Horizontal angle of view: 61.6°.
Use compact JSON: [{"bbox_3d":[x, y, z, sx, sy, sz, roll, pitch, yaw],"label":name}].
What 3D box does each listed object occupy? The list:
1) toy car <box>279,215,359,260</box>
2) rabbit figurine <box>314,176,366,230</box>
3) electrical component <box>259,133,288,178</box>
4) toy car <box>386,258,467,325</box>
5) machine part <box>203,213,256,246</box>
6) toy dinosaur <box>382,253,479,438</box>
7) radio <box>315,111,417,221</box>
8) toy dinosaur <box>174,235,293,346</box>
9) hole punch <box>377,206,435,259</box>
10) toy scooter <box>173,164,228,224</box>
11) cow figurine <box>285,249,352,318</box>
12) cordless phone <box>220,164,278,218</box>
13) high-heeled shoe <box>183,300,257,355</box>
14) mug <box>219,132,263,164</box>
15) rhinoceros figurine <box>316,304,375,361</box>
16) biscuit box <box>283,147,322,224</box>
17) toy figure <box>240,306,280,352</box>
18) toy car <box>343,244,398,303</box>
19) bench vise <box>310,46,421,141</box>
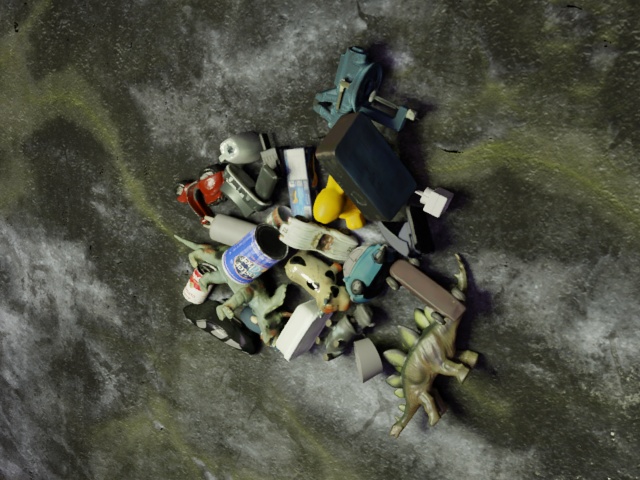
[{"bbox_3d":[-0.003,-0.004,1.311,0.201,0.056,0.073,16,118,-22],"label":"toy car"},{"bbox_3d":[0.048,-0.092,1.254,0.122,0.173,0.162,30,117,19],"label":"rabbit figurine"},{"bbox_3d":[-0.111,-0.214,1.352,0.048,0.075,0.119,-12,94,27],"label":"electrical component"},{"bbox_3d":[0.244,0.115,1.232,0.089,0.053,0.202,-46,59,-10],"label":"toy car"},{"bbox_3d":[-0.202,-0.012,1.427,0.243,0.079,0.079,18,109,12],"label":"machine part"},{"bbox_3d":[0.267,0.268,1.279,0.199,0.105,0.471,31,102,19],"label":"toy dinosaur"},{"bbox_3d":[0.103,-0.153,1.170,0.229,0.131,0.073,47,157,-26],"label":"radio"},{"bbox_3d":[-0.220,0.095,1.442,0.405,0.192,0.131,55,151,19],"label":"toy dinosaur"},{"bbox_3d":[0.199,-0.010,1.233,0.092,0.142,0.115,-19,80,25],"label":"hole punch"},{"bbox_3d":[-0.310,-0.119,1.461,0.184,0.075,0.135,-22,94,29],"label":"toy scooter"},{"bbox_3d":[-0.003,0.108,1.341,0.195,0.127,0.085,35,140,14],"label":"cow figurine"},{"bbox_3d":[-0.173,-0.153,1.339,0.146,0.089,0.184,47,151,6],"label":"cordless phone"},{"bbox_3d":[-0.287,0.256,1.557,0.249,0.086,0.145,10,139,40],"label":"high-heeled shoe"},{"bbox_3d":[-0.215,-0.231,1.374,0.110,0.107,0.080,-20,92,24],"label":"mug"},{"bbox_3d":[0.069,0.234,1.357,0.190,0.112,0.073,-56,47,37],"label":"rhinoceros figurine"},{"bbox_3d":[-0.040,-0.130,1.345,0.059,0.063,0.202,-2,101,24],"label":"biscuit box"},{"bbox_3d":[-0.155,0.243,1.481,0.154,0.064,0.057,40,106,12],"label":"toy figure"},{"bbox_3d":[0.110,0.068,1.305,0.103,0.109,0.161,36,105,32],"label":"toy car"},{"bbox_3d":[0.103,-0.304,1.213,0.241,0.129,0.223,30,115,20],"label":"bench vise"}]
